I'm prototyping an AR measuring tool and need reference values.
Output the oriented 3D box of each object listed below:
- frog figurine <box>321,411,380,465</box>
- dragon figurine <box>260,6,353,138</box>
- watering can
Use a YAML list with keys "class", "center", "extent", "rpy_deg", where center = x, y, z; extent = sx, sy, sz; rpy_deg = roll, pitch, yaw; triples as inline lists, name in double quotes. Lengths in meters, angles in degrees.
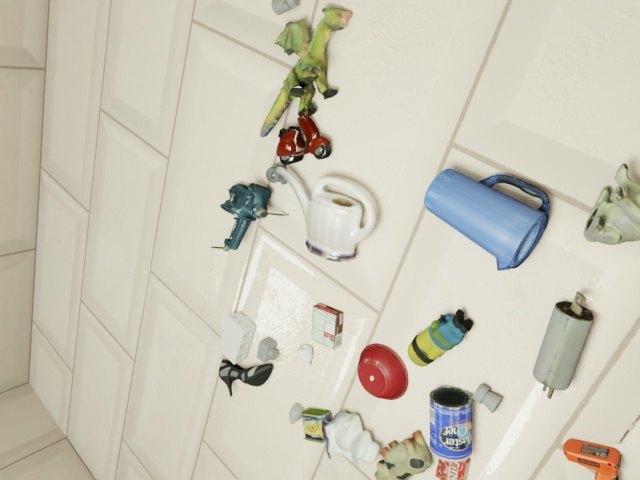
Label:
- class: "frog figurine"
  center: [0.098, 0.563, 1.463]
  extent: [0.159, 0.122, 0.138]
  rpy_deg: [-2, 85, 24]
- class: "dragon figurine"
  center: [-0.064, -0.473, 1.396]
  extent: [0.405, 0.122, 0.247]
  rpy_deg: [-28, 64, 39]
- class: "watering can"
  center: [0.004, -0.070, 1.399]
  extent: [0.350, 0.105, 0.221]
  rpy_deg: [23, 114, 35]
